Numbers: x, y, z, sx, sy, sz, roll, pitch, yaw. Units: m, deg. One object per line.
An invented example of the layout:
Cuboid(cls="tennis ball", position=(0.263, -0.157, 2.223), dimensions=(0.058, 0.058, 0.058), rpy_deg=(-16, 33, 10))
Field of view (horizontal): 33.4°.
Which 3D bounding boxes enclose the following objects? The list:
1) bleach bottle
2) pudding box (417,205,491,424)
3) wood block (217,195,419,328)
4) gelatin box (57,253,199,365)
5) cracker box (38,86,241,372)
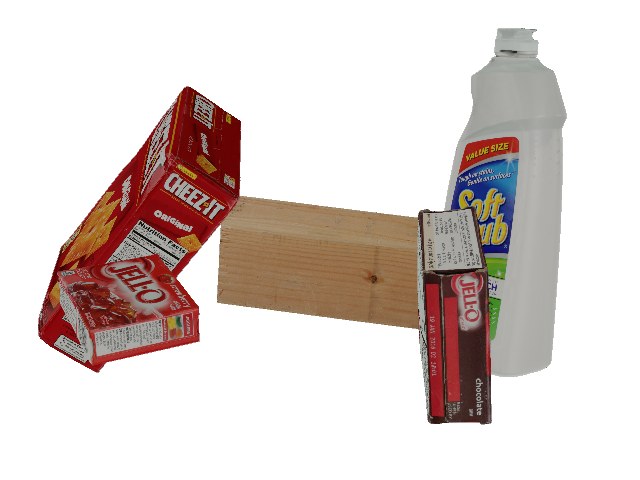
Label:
Cuboid(cls="bleach bottle", position=(0.133, -0.031, 0.799), dimensions=(0.067, 0.251, 0.103), rpy_deg=(-8, 16, -37))
Cuboid(cls="pudding box", position=(0.075, 0.039, 0.605), dimensions=(0.039, 0.090, 0.113), rpy_deg=(-2, 19, 3))
Cuboid(cls="wood block", position=(0.006, 0.021, 1.087), dimensions=(0.206, 0.091, 0.090), rpy_deg=(8, 22, 5))
Cuboid(cls="gelatin box", position=(-0.129, 0.043, 0.710), dimensions=(0.073, 0.030, 0.089), rpy_deg=(-10, 28, -23))
Cuboid(cls="cracker box", position=(-0.159, -0.014, 0.945), dimensions=(0.072, 0.214, 0.164), rpy_deg=(33, 22, -20))
